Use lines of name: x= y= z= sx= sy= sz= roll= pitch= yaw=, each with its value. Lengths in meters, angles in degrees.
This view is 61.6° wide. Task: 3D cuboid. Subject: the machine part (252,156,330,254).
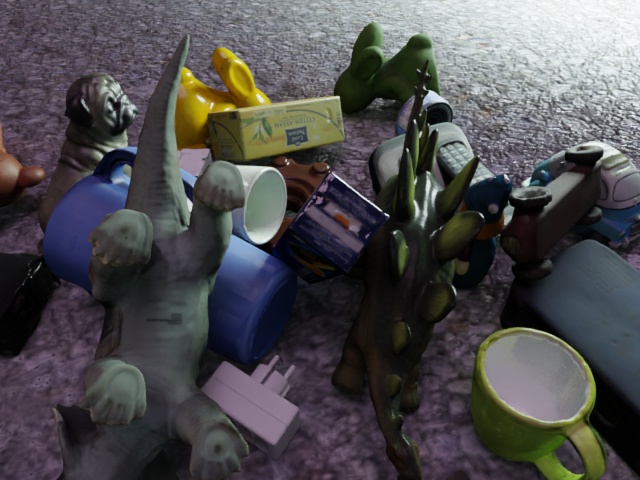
machine part: x=-0.046 y=-0.035 z=0.684 sx=0.179 sy=0.056 sz=0.179 roll=-1 pitch=45 yaw=1

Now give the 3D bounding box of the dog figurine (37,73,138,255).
dog figurine: x=-0.292 y=-0.088 z=0.651 sx=0.121 sy=0.190 sz=0.172 roll=13 pitch=47 yaw=15

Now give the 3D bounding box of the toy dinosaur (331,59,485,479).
toy dinosaur: x=0.090 y=-0.005 z=0.538 sx=0.105 sy=0.198 sz=0.471 roll=12 pitch=47 yaw=-7

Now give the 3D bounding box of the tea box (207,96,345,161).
tea box: x=-0.061 y=-0.159 z=0.763 sx=0.169 sy=0.068 sz=0.098 roll=-18 pitch=19 yaw=-31

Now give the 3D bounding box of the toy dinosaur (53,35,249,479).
toy dinosaur: x=-0.137 y=0.060 z=0.430 sx=0.131 sy=0.192 sz=0.405 roll=16 pitch=69 yaw=-28

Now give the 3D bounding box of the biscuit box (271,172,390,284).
biscuit box: x=-0.001 y=-0.002 z=0.511 sx=0.063 sy=0.202 sz=0.059 roll=37 pitch=79 yaw=-3

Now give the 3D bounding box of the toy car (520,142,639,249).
toy car: x=0.338 y=-0.066 z=0.672 sx=0.109 sy=0.102 sz=0.162 roll=-21 pitch=45 yaw=-18

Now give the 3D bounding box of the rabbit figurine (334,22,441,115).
rabbit figurine: x=0.101 y=-0.253 z=0.859 sx=0.170 sy=0.158 sz=0.121 roll=-11 pitch=52 yaw=12

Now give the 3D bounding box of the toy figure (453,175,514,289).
toy figure: x=0.167 y=-0.009 z=0.578 sx=0.058 sy=0.154 sz=0.064 roll=3 pitch=45 yaw=2

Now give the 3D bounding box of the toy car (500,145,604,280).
toy car: x=0.247 y=-0.035 z=0.564 sx=0.053 sy=0.089 sz=0.202 roll=8 pitch=31 yaw=44

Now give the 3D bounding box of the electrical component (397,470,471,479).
electrical component: x=0.107 y=0.219 z=0.435 sx=0.063 sy=0.021 sz=0.094 roll=-23 pitch=47 yaw=-22

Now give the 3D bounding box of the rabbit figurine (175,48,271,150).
rabbit figurine: x=-0.151 y=-0.204 z=0.817 sx=0.173 sy=0.162 sz=0.122 roll=-1 pitch=28 yaw=-25

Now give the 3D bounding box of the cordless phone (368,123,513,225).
cordless phone: x=0.160 y=-0.060 z=0.687 sx=0.147 sy=0.088 sz=0.184 roll=-21 pitch=51 yaw=-19

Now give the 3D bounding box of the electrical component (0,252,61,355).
electrical component: x=-0.367 y=0.072 z=0.580 sx=0.115 sy=0.058 sz=0.134 roll=2 pitch=43 yaw=6

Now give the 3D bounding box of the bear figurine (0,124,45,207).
bear figurine: x=-0.468 y=-0.098 z=0.742 sx=0.196 sy=0.131 sz=0.120 roll=42 pitch=58 yaw=14

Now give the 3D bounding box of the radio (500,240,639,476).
radio: x=0.292 y=0.108 z=0.512 sx=0.131 sy=0.073 sz=0.230 roll=-20 pitch=45 yaw=-17
